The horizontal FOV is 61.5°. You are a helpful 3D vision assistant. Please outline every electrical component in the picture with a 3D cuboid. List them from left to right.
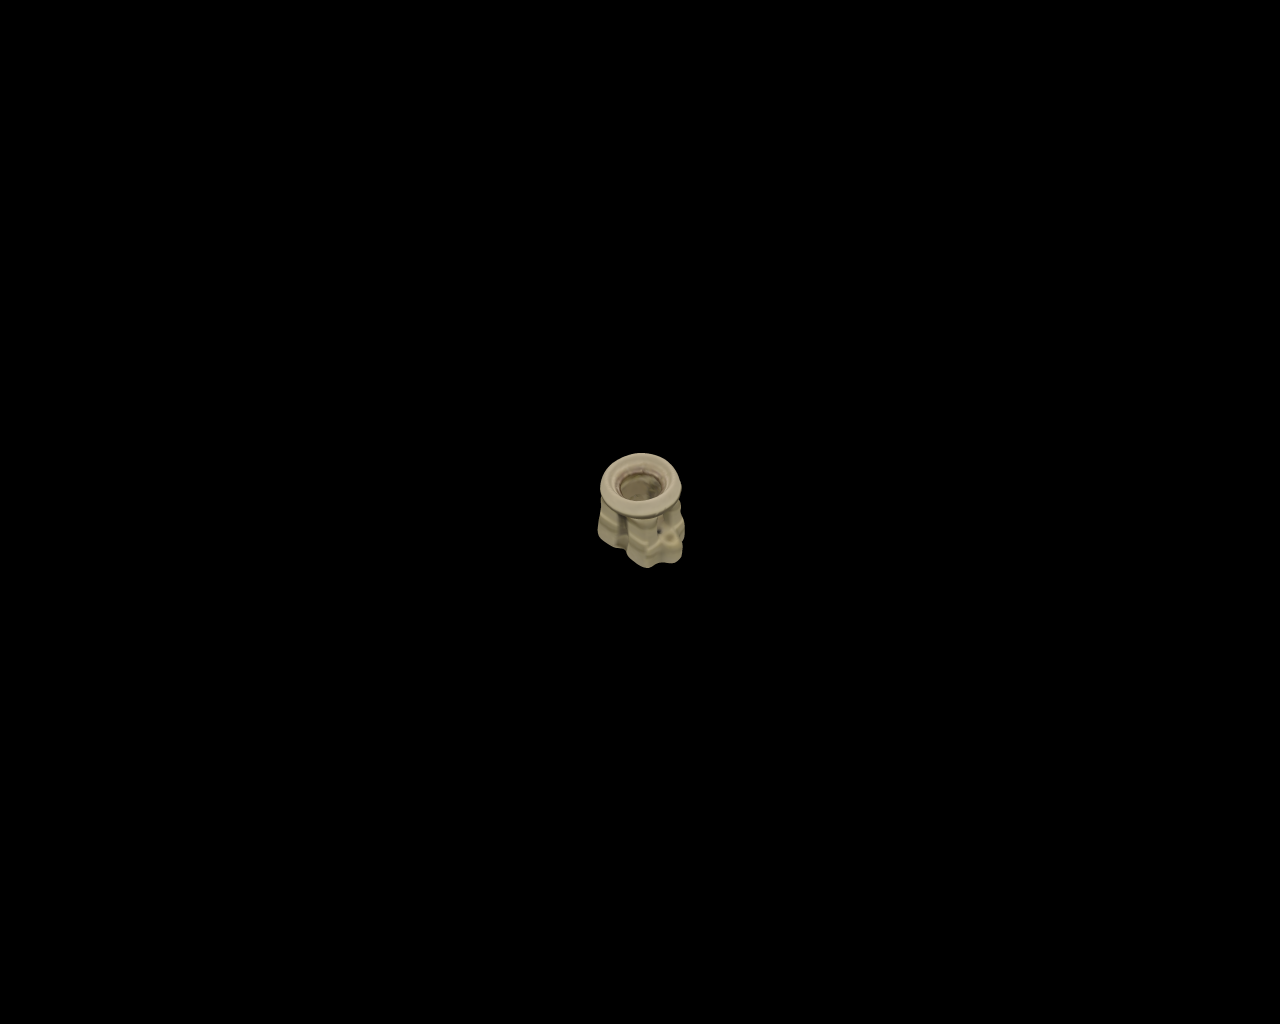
[{"bbox_3d":[0.001,-0.003,0.650,0.066,0.055,0.048,32,55,27],"label":"electrical component"}]
